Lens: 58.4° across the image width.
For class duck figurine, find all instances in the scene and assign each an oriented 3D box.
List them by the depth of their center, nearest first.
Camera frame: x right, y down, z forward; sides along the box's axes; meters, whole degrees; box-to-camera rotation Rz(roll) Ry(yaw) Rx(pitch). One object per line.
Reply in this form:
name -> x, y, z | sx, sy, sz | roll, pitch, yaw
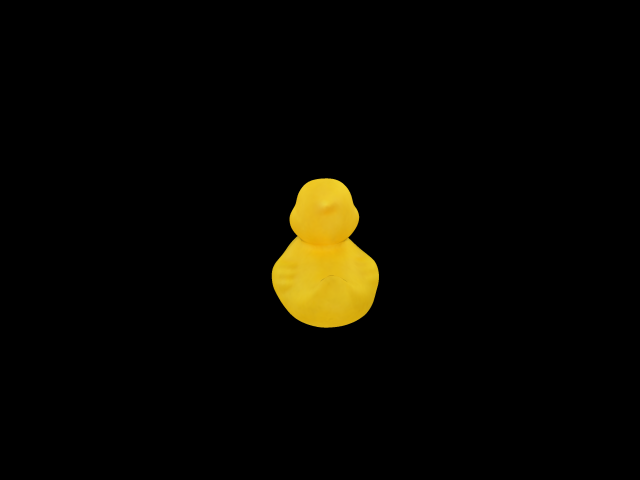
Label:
duck figurine -> 0.004, 0.001, 0.400 | 0.077, 0.086, 0.104 | -3, 33, -5
